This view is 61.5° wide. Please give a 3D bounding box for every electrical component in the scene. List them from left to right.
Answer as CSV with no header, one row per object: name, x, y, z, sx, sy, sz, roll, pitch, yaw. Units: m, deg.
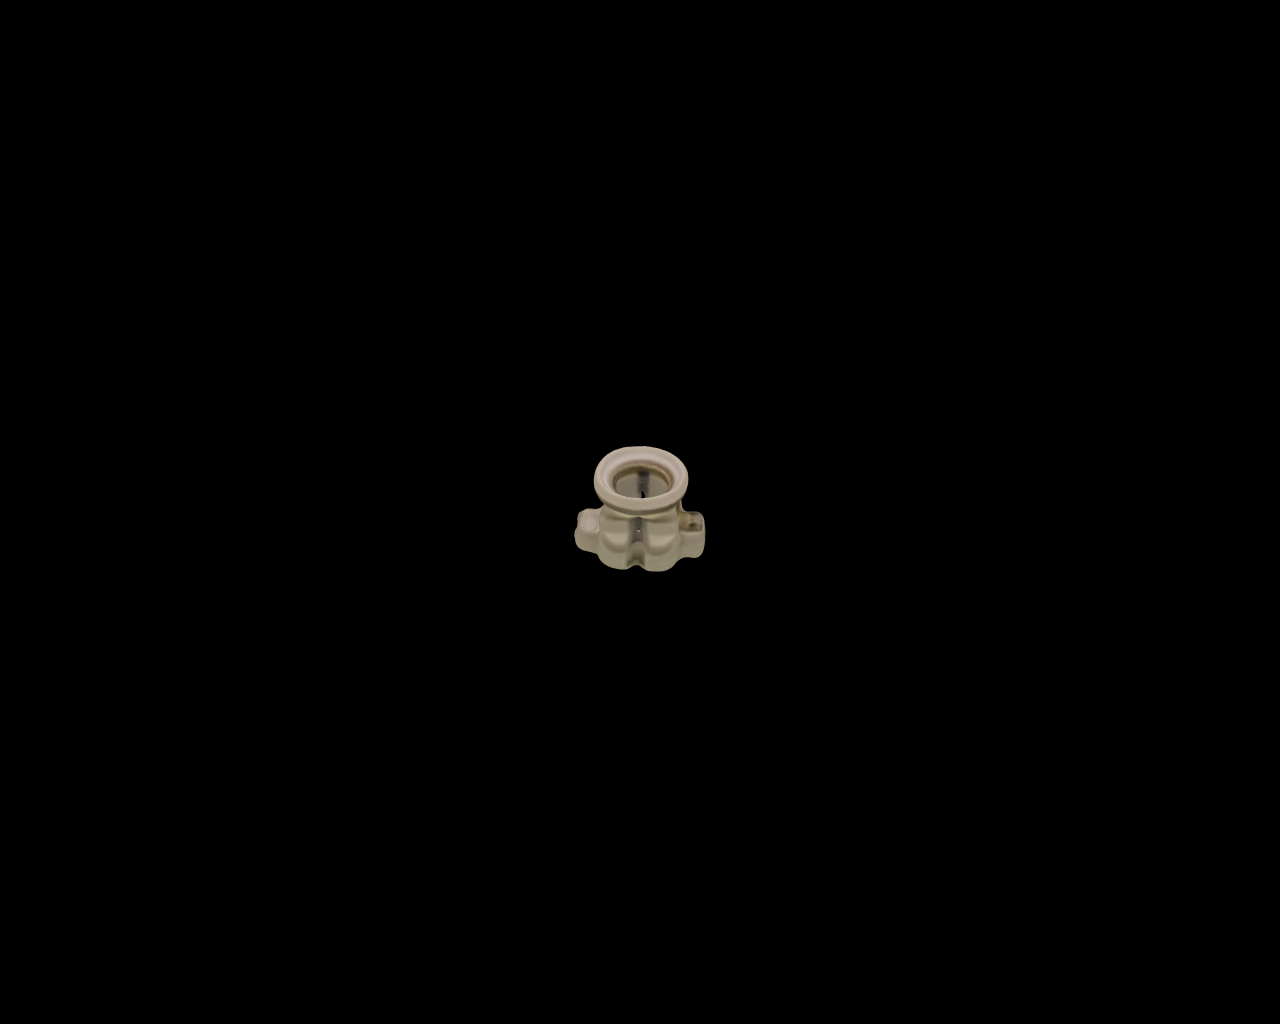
electrical component,0.001,-0.003,0.650,0.078,0.056,0.058,4,40,4
